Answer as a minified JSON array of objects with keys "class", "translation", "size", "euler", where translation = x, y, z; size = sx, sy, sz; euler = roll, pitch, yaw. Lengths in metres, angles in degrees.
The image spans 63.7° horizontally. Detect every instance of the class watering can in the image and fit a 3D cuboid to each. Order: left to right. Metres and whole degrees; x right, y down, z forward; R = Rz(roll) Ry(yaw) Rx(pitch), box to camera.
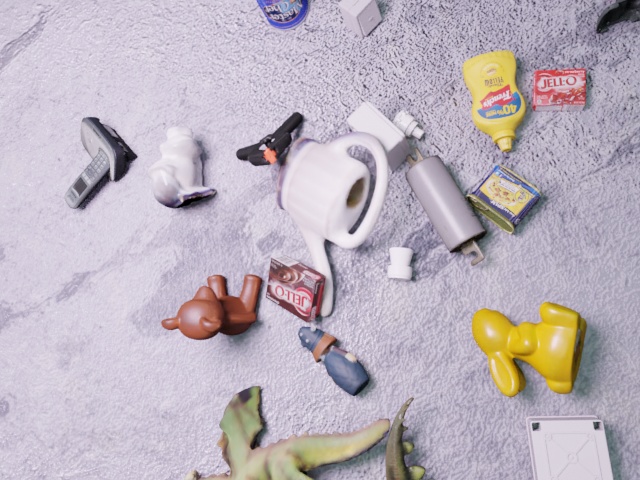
[{"class":"watering can","translation":[0.003,-0.049,0.972],"size":[0.227,0.344,0.104],"euler":[31,18,33]}]

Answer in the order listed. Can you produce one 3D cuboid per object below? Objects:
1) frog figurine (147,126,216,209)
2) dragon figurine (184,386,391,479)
[{"class":"frog figurine","translation":[-0.298,-0.150,1.066],"size":[0.121,0.159,0.139],"euler":[-23,1,38]},{"class":"dragon figurine","translation":[-0.092,0.370,0.906],"size":[0.246,0.410,0.120],"euler":[48,0,28]}]
